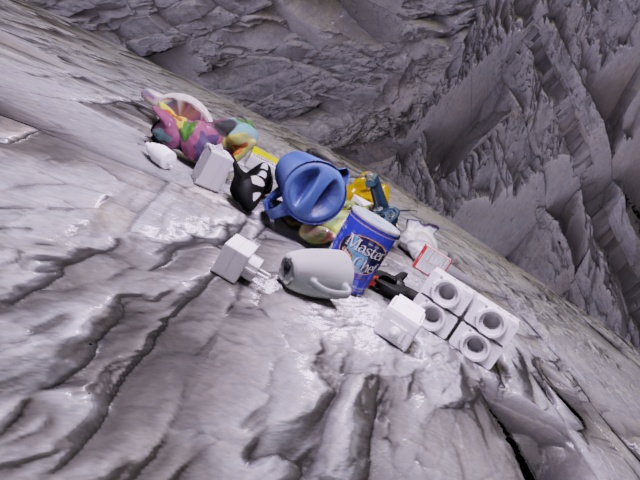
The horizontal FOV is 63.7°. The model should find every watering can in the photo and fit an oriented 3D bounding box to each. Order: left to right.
[{"bbox_3d":[-0.341,-0.333,1.460,0.345,0.103,0.228,25,15,-21],"label":"watering can"}]

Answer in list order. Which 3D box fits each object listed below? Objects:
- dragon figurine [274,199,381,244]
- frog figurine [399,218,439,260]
[{"bbox_3d":[0.004,-0.062,1.232,0.242,0.121,0.416,18,15,-14],"label":"dragon figurine"},{"bbox_3d":[0.306,0.025,1.593,0.136,0.121,0.163,32,46,-30],"label":"frog figurine"}]
